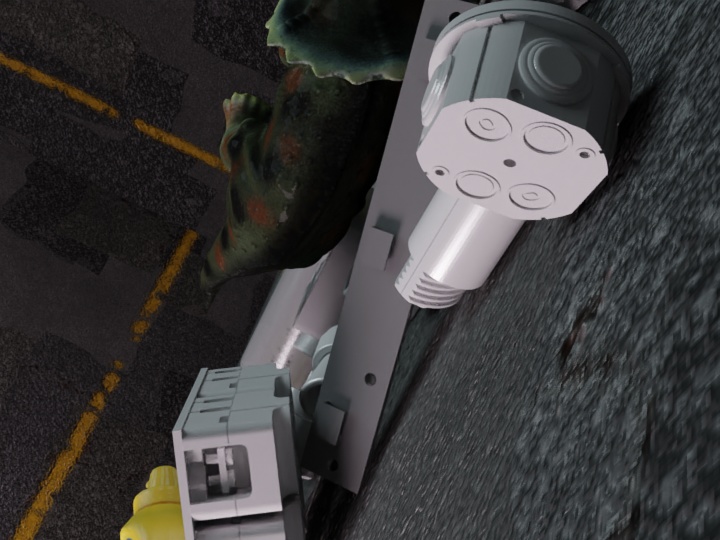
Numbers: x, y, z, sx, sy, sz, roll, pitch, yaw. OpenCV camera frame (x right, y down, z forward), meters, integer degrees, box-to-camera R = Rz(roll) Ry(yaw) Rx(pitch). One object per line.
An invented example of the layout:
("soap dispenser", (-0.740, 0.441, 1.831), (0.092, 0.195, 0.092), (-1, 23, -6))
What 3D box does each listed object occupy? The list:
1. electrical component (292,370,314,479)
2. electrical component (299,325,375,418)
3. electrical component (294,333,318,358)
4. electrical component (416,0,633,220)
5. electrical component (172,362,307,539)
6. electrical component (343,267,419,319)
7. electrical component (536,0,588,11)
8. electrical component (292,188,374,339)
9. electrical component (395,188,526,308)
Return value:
("electrical component", (-0.049, 0.110, 0.818), (0.073, 0.052, 0.138), (-65, 6, -7))
("electrical component", (-0.011, 0.068, 0.699), (0.045, 0.045, 0.055), (-60, 7, 40))
("electrical component", (-0.021, 0.047, 0.910), (0.065, 0.044, 0.044), (-60, 5, -3))
("electrical component", (0.063, -0.061, 0.420), (0.080, 0.080, 0.051), (125, 164, -59))
("electrical component", (-0.067, 0.123, 0.648), (0.186, 0.060, 0.105), (-129, 33, -84))
("electrical component", (0.018, 0.007, 0.690), (0.040, 0.046, 0.040), (-63, 6, 12))
("electrical component", (0.126, -0.211, 0.608), (0.113, 0.057, 0.078), (-65, 6, -4))
("electrical component", (0.000, 0.000, 0.831), (0.113, 0.057, 0.078), (-62, 6, 25))
("electrical component", (0.047, -0.013, 0.525), (0.081, 0.043, 0.043), (-61, 7, 36))
